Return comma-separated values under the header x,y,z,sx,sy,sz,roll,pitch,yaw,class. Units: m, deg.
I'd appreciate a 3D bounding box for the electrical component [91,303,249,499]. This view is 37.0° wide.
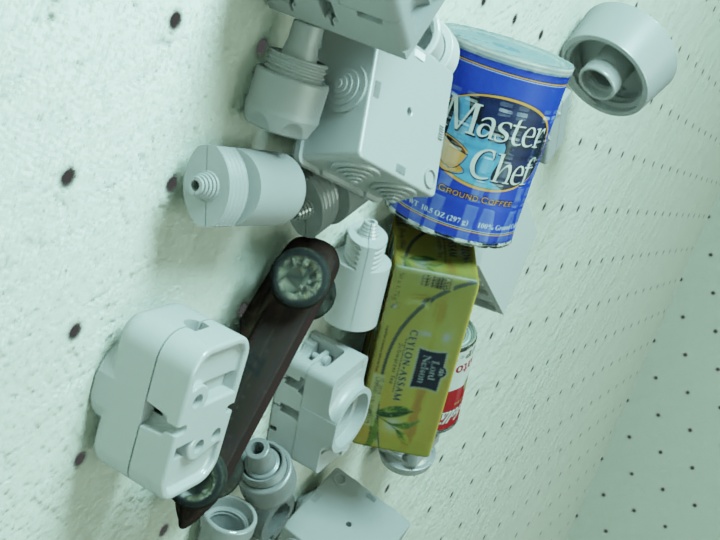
x,y,z,sx,sy,sz,roll,pitch,yaw,class
-0.109,0.070,0.600,0.054,0.059,0.095,-18,130,-61,electrical component

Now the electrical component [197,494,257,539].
x,y,z,sx,sy,sz,roll,pitch,yaw,class
-0.099,0.193,0.780,0.040,0.040,0.046,-30,145,-55,electrical component

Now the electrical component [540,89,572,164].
x,y,z,sx,sy,sz,roll,pitch,yaw,class
0.175,-0.153,1.016,0.076,0.047,0.065,-50,154,-32,electrical component

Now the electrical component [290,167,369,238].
x,y,z,sx,sy,sz,roll,pitch,yaw,class
-0.019,-0.053,0.691,0.081,0.043,0.043,-40,148,-45,electrical component

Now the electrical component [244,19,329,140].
x,y,z,sx,sy,sz,roll,pitch,yaw,class
-0.037,-0.106,0.594,0.043,0.043,0.062,-12,124,-63,electrical component

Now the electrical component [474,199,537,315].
x,y,z,sx,sy,sz,roll,pitch,yaw,class
0.106,-0.029,0.966,0.089,0.062,0.150,-66,159,-11,electrical component

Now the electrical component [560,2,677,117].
x,y,z,sx,sy,sz,roll,pitch,yaw,class
0.248,-0.200,1.056,0.060,0.108,0.108,-48,153,-23,electrical component

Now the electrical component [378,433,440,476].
x,y,z,sx,sy,sz,roll,pitch,yaw,class
0.048,0.164,1.057,0.078,0.058,0.057,-39,144,-47,electrical component

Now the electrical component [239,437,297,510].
x,y,z,sx,sy,sz,roll,pitch,yaw,class
-0.070,0.145,0.788,0.043,0.043,0.062,-52,153,-29,electrical component

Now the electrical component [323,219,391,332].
x,y,z,sx,sy,sz,roll,pitch,yaw,class
0.000,0.000,0.791,0.043,0.043,0.081,-32,141,-54,electrical component

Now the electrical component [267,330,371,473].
x,y,z,sx,sy,sz,roll,pitch,yaw,class
-0.029,0.102,0.817,0.050,0.056,0.089,-35,144,-51,electrical component

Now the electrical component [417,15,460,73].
x,y,z,sx,sy,sz,roll,pitch,yaw,class
0.040,-0.150,0.718,0.045,0.045,0.055,-65,158,1,electrical component

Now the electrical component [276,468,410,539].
x,y,z,sx,sy,sz,roll,pitch,yaw,class
-0.016,0.231,0.931,0.100,0.100,0.048,-42,161,-44,electrical component

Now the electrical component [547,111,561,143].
x,y,z,sx,sy,sz,roll,pitch,yaw,class
0.143,-0.119,0.956,0.079,0.044,0.077,-33,166,19,electrical component

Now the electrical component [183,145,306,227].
x,y,z,sx,sy,sz,roll,pitch,yaw,class
-0.068,-0.045,0.590,0.081,0.043,0.043,-7,119,-64,electrical component

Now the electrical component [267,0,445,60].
x,y,z,sx,sy,sz,roll,pitch,yaw,class
0.019,-0.198,0.560,0.150,0.089,0.061,-58,157,-15,electrical component

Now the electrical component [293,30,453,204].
x,y,z,sx,sy,sz,roll,pitch,yaw,class
0.011,-0.094,0.650,0.100,0.048,0.099,22,74,-52,electrical component
